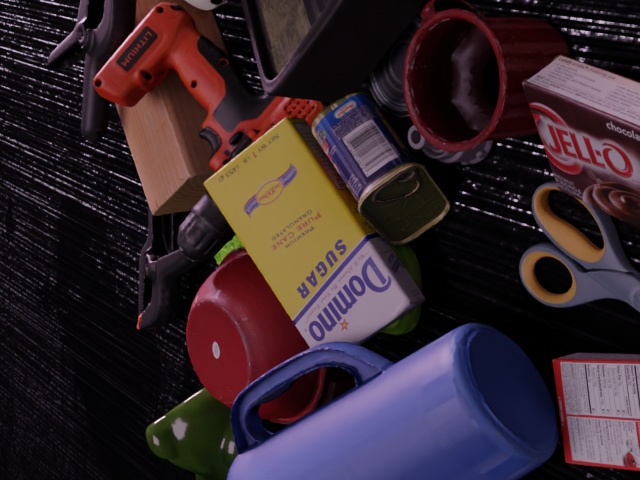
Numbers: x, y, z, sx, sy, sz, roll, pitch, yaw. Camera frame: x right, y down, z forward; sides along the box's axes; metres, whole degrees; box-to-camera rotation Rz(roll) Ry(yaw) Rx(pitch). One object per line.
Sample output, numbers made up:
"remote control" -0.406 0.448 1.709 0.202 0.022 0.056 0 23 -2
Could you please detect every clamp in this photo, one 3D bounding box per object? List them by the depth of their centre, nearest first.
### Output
"clamp" -0.206 -0.179 1.000 0.120 0.039 0.172 60 138 21
"clamp" -0.161 0.027 1.114 0.165 0.036 0.210 -118 34 -46

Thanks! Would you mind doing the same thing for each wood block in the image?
"wood block" -0.138 -0.139 1.027 0.091 0.090 0.206 -36 70 50

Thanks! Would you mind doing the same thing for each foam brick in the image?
"foam brick" 0.009 0.137 0.932 0.051 0.052 0.078 38 125 40

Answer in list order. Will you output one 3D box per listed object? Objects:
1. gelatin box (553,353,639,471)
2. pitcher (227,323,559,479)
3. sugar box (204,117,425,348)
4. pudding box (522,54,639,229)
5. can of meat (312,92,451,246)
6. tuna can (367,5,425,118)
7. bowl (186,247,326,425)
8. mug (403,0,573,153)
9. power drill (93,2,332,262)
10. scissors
"gelatin box" 0.200 0.113 0.705 0.089 0.030 0.073 -8 90 53
"pitcher" 0.045 0.154 0.787 0.243 0.149 0.145 -39 35 33
"sugar box" -0.005 0.001 0.839 0.093 0.048 0.176 -37 79 20
"pudding box" 0.180 -0.055 0.644 0.114 0.039 0.090 33 158 51
"can of meat" 0.046 -0.055 0.809 0.057 0.102 0.084 -35 61 8
"tuna can" 0.073 -0.135 0.808 0.086 0.033 0.086 14 109 49
"bowl" -0.067 0.089 0.917 0.162 0.055 0.162 20 117 46
"mug" 0.111 -0.119 0.725 0.117 0.081 0.093 61 138 23
"power drill" -0.105 -0.099 0.924 0.188 0.057 0.184 41 91 12
"scissors" 0.199 0.045 0.702 0.202 0.016 0.096 55 137 29
